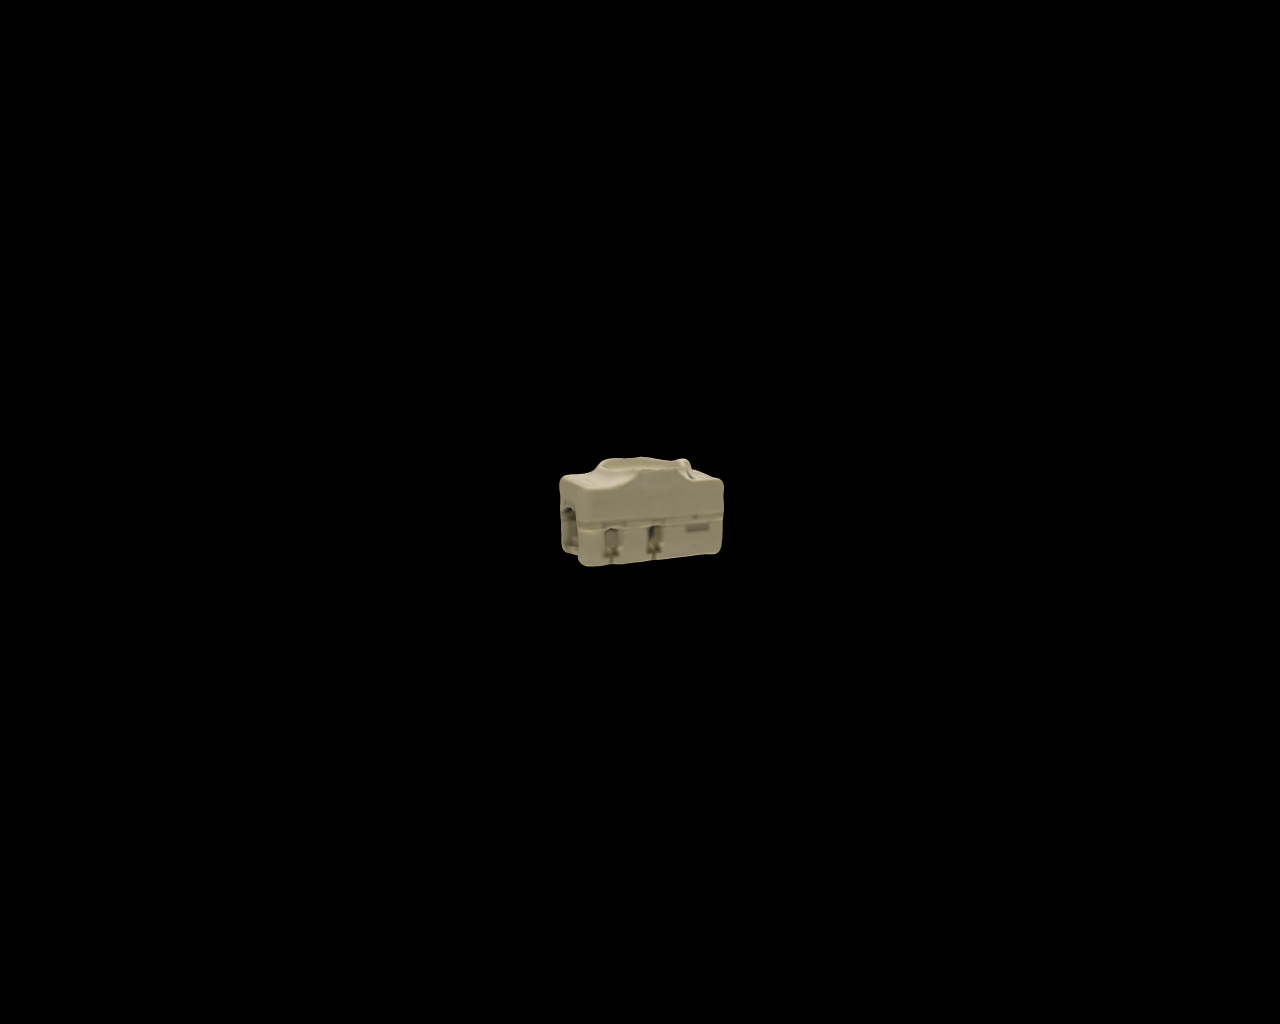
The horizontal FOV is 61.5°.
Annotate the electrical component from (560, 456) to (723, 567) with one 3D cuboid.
[{"bbox_3d":[0.001,-0.003,0.650,0.090,0.055,0.050,-4,12,-20],"label":"electrical component"}]
